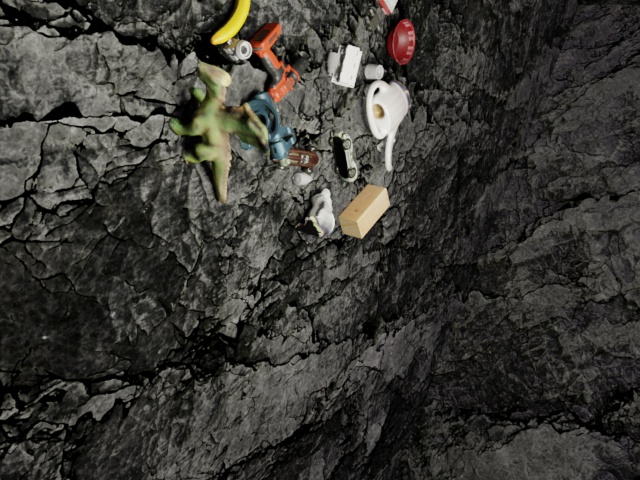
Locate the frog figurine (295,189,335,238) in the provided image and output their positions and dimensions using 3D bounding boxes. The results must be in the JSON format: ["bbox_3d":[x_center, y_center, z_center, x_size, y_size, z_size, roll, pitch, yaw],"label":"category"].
[{"bbox_3d":[0.005,-0.088,1.743,0.163,0.123,0.134,-56,175,-36],"label":"frog figurine"}]

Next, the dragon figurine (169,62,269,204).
[{"bbox_3d":[-0.227,-0.247,1.266,0.124,0.243,0.401,-50,136,-35],"label":"dragon figurine"}]

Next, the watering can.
[{"bbox_3d":[0.260,-0.451,1.940,0.228,0.104,0.340,-47,132,-32],"label":"watering can"}]
